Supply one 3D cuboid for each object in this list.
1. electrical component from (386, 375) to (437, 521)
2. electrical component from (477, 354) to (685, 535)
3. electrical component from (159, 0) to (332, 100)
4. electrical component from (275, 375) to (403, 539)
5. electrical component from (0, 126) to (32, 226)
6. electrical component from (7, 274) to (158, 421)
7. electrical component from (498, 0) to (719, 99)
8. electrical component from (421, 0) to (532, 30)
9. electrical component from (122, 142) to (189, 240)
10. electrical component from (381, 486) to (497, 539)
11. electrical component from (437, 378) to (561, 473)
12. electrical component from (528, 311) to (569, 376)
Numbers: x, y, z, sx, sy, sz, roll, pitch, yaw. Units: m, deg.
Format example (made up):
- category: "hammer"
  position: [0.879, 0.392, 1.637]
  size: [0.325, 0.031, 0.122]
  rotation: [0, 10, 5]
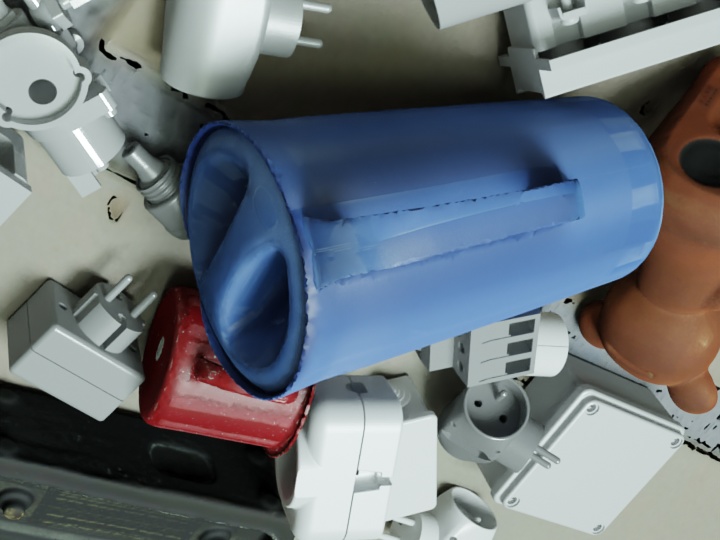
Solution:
- category: "electrical component"
  position: [0.002, 0.124, 0.722]
  size: [0.100, 0.048, 0.099]
  rotation: [-12, 126, -12]
- category: "electrical component"
  position: [0.157, 0.127, 0.776]
  size: [0.109, 0.056, 0.108]
  rotation: [23, 113, -31]
- category: "electrical component"
  position: [-0.053, -0.126, 0.531]
  size: [0.079, 0.044, 0.077]
  rotation: [4, 122, -23]
- category: "electrical component"
  position: [-0.016, 0.112, 0.643]
  size: [0.059, 0.053, 0.095]
  rotation: [2, 111, -18]
- category: "electrical component"
  position: [-0.242, -0.061, 0.496]
  size: [0.089, 0.061, 0.150]
  rotation: [-43, 127, 12]
- category: "electrical component"
  position: [-0.148, 0.033, 0.605]
  size: [0.077, 0.047, 0.066]
  rotation: [-43, 127, 12]
- category: "electrical component"
  position: [0.141, -0.141, 0.578]
  size: [0.121, 0.078, 0.063]
  rotation: [-18, 106, -7]
- category: "electrical component"
  position: [0.044, -0.166, 0.509]
  size: [0.064, 0.099, 0.099]
  rotation: [-23, 128, 4]
- category: "electrical component"
  position: [-0.103, -0.044, 0.576]
  size: [0.035, 0.035, 0.061]
  rotation: [-37, 126, 7]
- category: "electrical component"
  position: [0.049, 0.198, 0.794]
  size: [0.079, 0.044, 0.077]
  rotation: [25, 112, -32]
- category: "electrical component"
  position: [0.096, 0.108, 0.713]
  size: [0.079, 0.077, 0.043]
  rotation: [32, 68, 3]
- category: "electrical component"
  position: [0.090, 0.047, 0.705]
  size: [0.081, 0.043, 0.043]
  rotation: [4, 122, -22]
